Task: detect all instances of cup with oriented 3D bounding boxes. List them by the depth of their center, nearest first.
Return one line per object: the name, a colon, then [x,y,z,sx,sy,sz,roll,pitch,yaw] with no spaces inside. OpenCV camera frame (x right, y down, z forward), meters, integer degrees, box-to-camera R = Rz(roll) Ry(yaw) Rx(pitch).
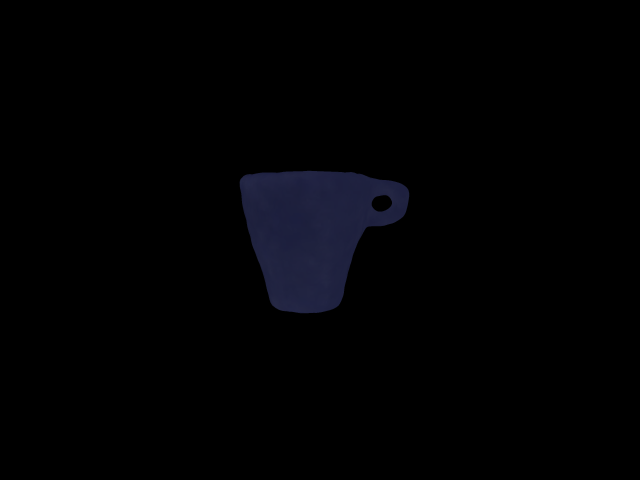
cup: [0.004,0.001,0.400,0.118,0.095,0.091,0,4,-7]
